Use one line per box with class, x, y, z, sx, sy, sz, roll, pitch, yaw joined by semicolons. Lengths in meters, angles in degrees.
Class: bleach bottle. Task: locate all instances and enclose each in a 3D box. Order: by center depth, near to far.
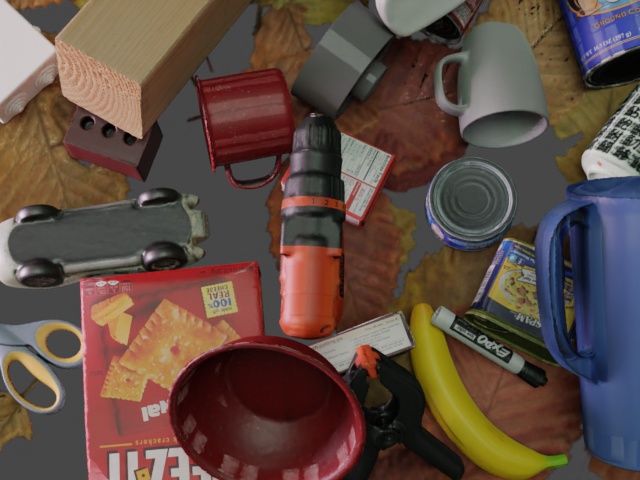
bleach bottle;0.059;-0.310;1.026;0.102;0.068;0.251;-31;54;8

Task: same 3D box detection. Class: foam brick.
foam brick;-0.196;-0.097;1.018;0.078;0.051;0.053;18;78;5

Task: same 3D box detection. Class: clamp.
clamp;0.066;0.163;0.923;0.120;0.171;0.039;-13;33;-13

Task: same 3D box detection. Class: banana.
banana;0.134;0.149;0.969;0.069;0.037;0.198;-36;81;-30

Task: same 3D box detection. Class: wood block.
wood block;-0.147;-0.209;0.995;0.091;0.090;0.206;29;62;8

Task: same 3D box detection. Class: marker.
marker;0.156;0.099;0.973;0.121;0.020;0.020;32;79;-6

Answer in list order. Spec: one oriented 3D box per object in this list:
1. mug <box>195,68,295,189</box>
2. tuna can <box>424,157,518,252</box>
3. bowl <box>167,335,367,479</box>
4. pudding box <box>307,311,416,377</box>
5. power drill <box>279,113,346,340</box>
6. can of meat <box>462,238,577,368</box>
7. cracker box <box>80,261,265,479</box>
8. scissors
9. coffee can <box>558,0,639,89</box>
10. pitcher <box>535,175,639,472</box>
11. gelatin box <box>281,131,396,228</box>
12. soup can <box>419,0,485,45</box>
mug;-0.068;-0.105;1.007;0.081;0.093;0.117;-11;108;-7
tuna can;0.142;-0.034;1.007;0.086;0.034;0.086;-1;75;2
bowl;-0.039;0.133;0.870;0.162;0.162;0.055;12;33;3
pudding box;0.024;0.101;0.950;0.113;0.090;0.039;-22;83;-4
power drill;-0.006;0.001;0.925;0.057;0.187;0.184;4;79;3
can of meat;0.194;0.056;0.976;0.102;0.057;0.084;26;77;6
cracker box;-0.126;0.133;0.955;0.164;0.072;0.214;-5;78;-1
scissors;-0.293;0.073;1.000;0.096;0.016;0.202;-39;80;-9
coffee can;0.281;-0.229;1.015;0.103;0.103;0.140;-13;78;-2
pitcher;0.268;0.068;0.902;0.149;0.144;0.243;1;101;22
gelatin box;0.018;-0.063;1.019;0.089;0.030;0.073;25;77;6
soup can;0.135;-0.251;1.040;0.068;0.068;0.102;33;79;8
